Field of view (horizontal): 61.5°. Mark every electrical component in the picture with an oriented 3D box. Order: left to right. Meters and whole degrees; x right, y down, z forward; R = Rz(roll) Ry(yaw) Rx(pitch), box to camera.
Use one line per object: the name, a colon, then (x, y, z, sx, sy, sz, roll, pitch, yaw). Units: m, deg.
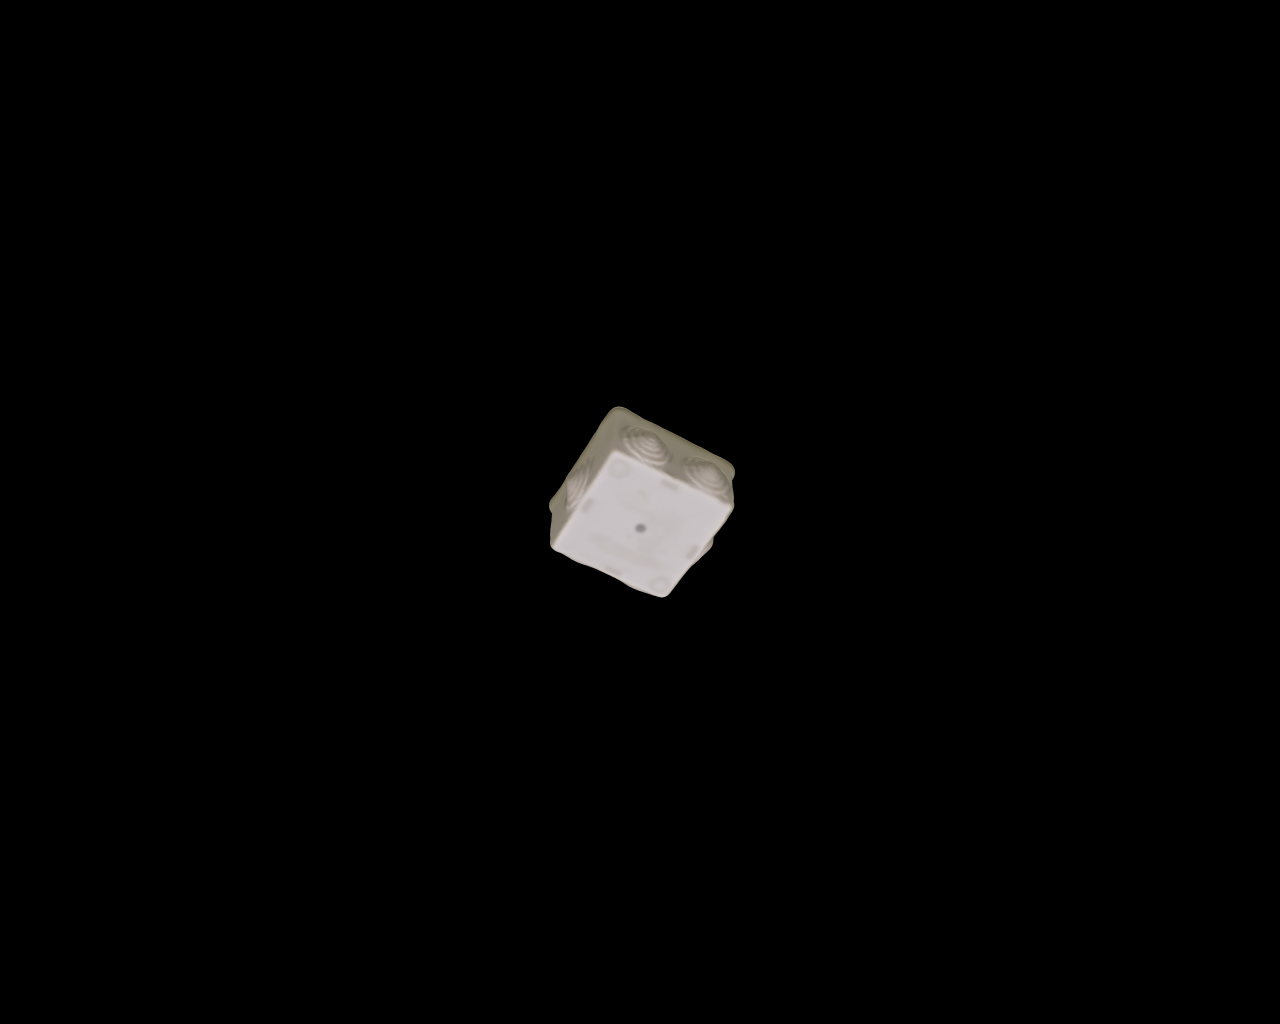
electrical component: (0.001, -0.003, 0.650, 0.100, 0.099, 0.048, 26, 30, -17)
